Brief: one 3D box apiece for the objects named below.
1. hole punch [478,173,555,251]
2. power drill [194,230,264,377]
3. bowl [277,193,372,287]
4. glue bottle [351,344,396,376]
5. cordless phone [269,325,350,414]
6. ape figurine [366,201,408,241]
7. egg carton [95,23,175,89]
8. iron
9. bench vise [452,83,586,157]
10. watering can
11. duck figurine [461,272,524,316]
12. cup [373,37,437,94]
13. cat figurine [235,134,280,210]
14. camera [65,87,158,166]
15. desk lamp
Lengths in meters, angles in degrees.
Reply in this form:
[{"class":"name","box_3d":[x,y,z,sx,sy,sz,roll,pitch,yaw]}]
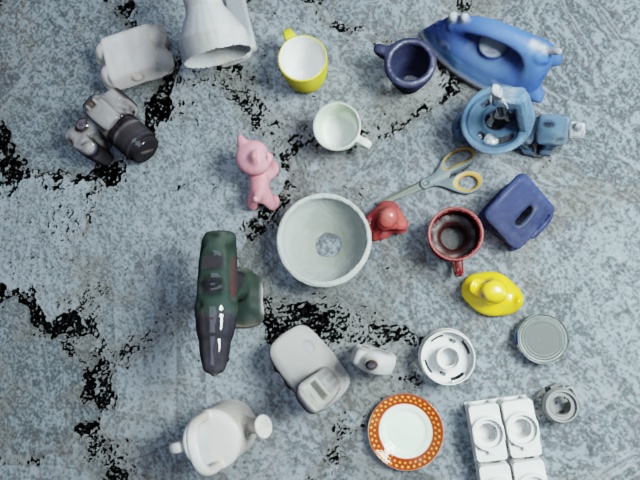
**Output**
[{"class":"hole punch","box_3d":[0.342,-0.047,0.985,0.101,0.091,0.109,42,89,10]},{"class":"power drill","box_3d":[-0.153,0.104,0.965,0.075,0.208,0.230,-5,82,6]},{"class":"bowl","box_3d":[0.009,0.004,1.026,0.167,0.075,0.167,-1,83,7]},{"class":"glue bottle","box_3d":[0.086,0.200,0.942,0.078,0.173,0.037,16,85,9]},{"class":"cordless phone","box_3d":[-0.026,0.217,0.947,0.094,0.185,0.147,-44,80,0]},{"class":"ape figurine","box_3d":[0.118,-0.036,1.010,0.077,0.092,0.076,19,85,9]},{"class":"egg carton","box_3d":[-0.361,-0.355,1.119,0.150,0.069,0.107,-17,81,4]},{"class":"iron","box_3d":[0.296,-0.345,1.003,0.258,0.141,0.119,26,86,9]},{"class":"bench vise","box_3d":[0.331,-0.211,0.942,0.207,0.220,0.121,-9,82,6]},{"class":"watering can","box_3d":[-0.167,0.323,0.946,0.173,0.194,0.101,-38,80,1]},{"class":"duck figurine","box_3d":[0.297,0.091,0.975,0.104,0.086,0.077,19,85,9]},{"class":"cup","box_3d":[0.150,-0.310,1.040,0.117,0.095,0.092,28,87,10]},{"class":"cat figurine","box_3d":[-0.116,-0.124,1.036,0.067,0.118,0.128,-5,82,7]},{"class":"camera","box_3d":[-0.389,-0.200,1.087,0.136,0.101,0.143,41,89,10]},{"class":"desk lamp","box_3d":[-0.191,-0.390,1.030,0.118,0.213,0.203,-15,81,5]}]
